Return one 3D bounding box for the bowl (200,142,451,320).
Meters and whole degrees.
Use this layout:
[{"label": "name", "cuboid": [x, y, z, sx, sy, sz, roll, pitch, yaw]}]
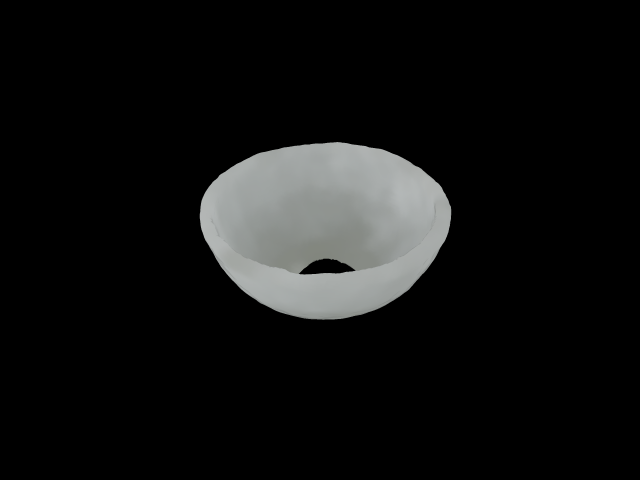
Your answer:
[{"label": "bowl", "cuboid": [0.004, 0.001, 0.400, 0.167, 0.075, 0.167, 0, 37, 0]}]
